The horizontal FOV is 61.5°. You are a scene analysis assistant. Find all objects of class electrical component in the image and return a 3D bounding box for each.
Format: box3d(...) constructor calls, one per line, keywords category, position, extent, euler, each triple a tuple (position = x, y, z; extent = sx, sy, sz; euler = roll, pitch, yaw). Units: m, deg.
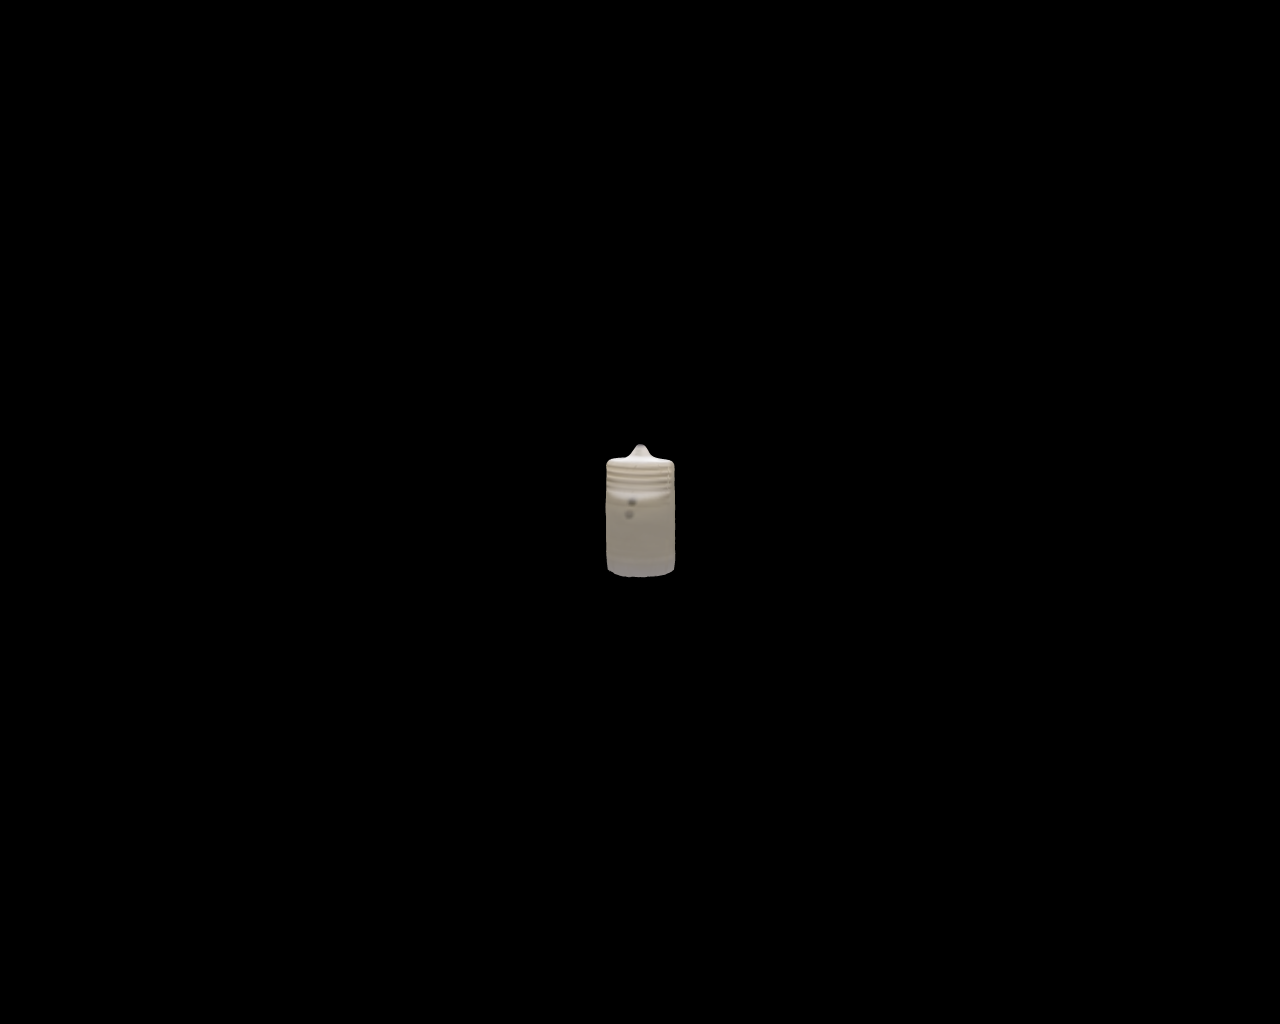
box3d(category="electrical component", position=(0.001, -0.003, 0.650), extent=(0.043, 0.080, 0.043), euler=(0, 9, 0))
